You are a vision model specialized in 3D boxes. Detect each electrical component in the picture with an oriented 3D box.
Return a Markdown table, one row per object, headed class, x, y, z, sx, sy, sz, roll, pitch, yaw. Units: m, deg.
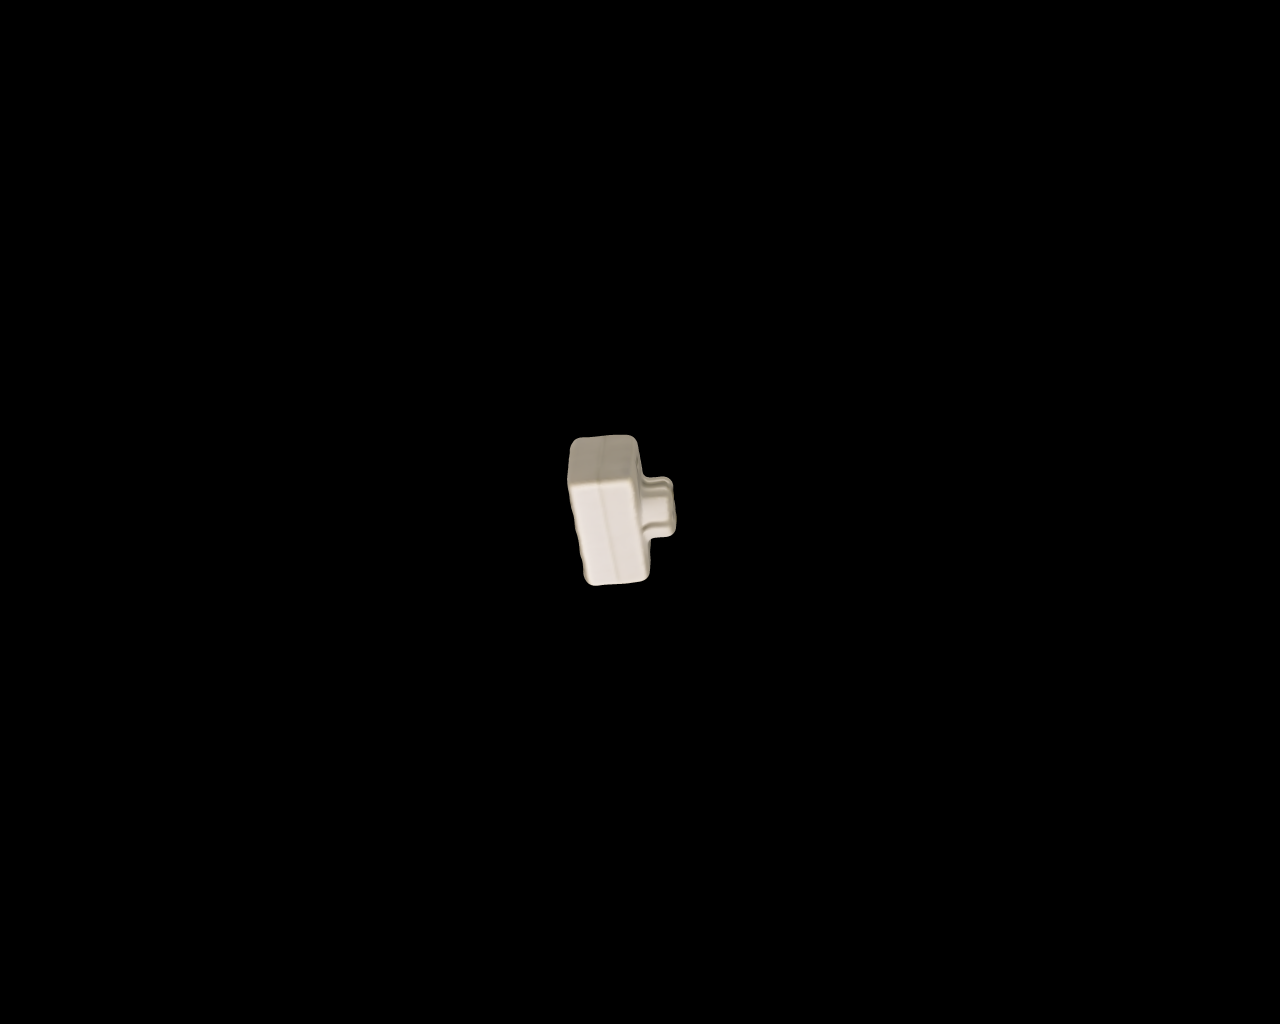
| class | x | y | z | sx | sy | sz | roll | pitch | yaw |
| --- | --- | --- | --- | --- | --- | --- | --- | --- | --- |
| electrical component | 0.001 | -0.003 | 0.650 | 0.076 | 0.083 | 0.047 | -5 | 39 | 5 |
